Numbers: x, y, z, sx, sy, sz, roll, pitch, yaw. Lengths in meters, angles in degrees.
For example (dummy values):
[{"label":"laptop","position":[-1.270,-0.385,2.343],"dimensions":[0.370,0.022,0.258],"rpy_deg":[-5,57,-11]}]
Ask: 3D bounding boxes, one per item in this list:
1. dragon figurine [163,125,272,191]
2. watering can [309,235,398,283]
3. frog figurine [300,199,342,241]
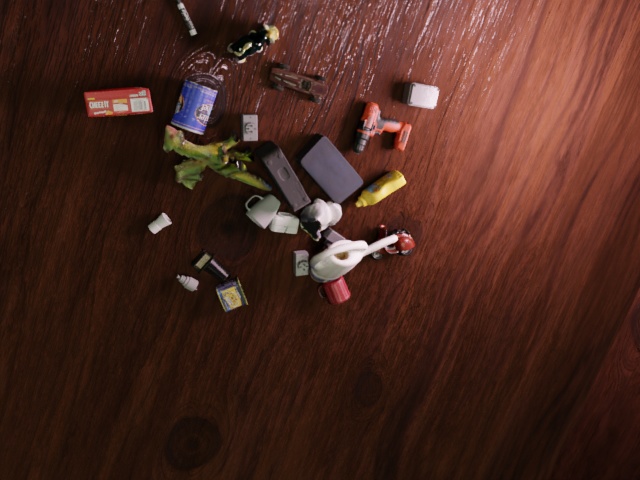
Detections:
[{"label":"dragon figurine","position":[-0.339,-0.226,1.624],"dimensions":[0.242,0.125,0.403],"rpy_deg":[-16,-34,16]},{"label":"watering can","position":[0.101,0.059,1.826],"dimensions":[0.349,0.105,0.220],"rpy_deg":[-10,-21,-34]},{"label":"frog figurine","position":[0.006,-0.091,1.809],"dimensions":[0.123,0.134,0.162],"rpy_deg":[16,49,28]}]
